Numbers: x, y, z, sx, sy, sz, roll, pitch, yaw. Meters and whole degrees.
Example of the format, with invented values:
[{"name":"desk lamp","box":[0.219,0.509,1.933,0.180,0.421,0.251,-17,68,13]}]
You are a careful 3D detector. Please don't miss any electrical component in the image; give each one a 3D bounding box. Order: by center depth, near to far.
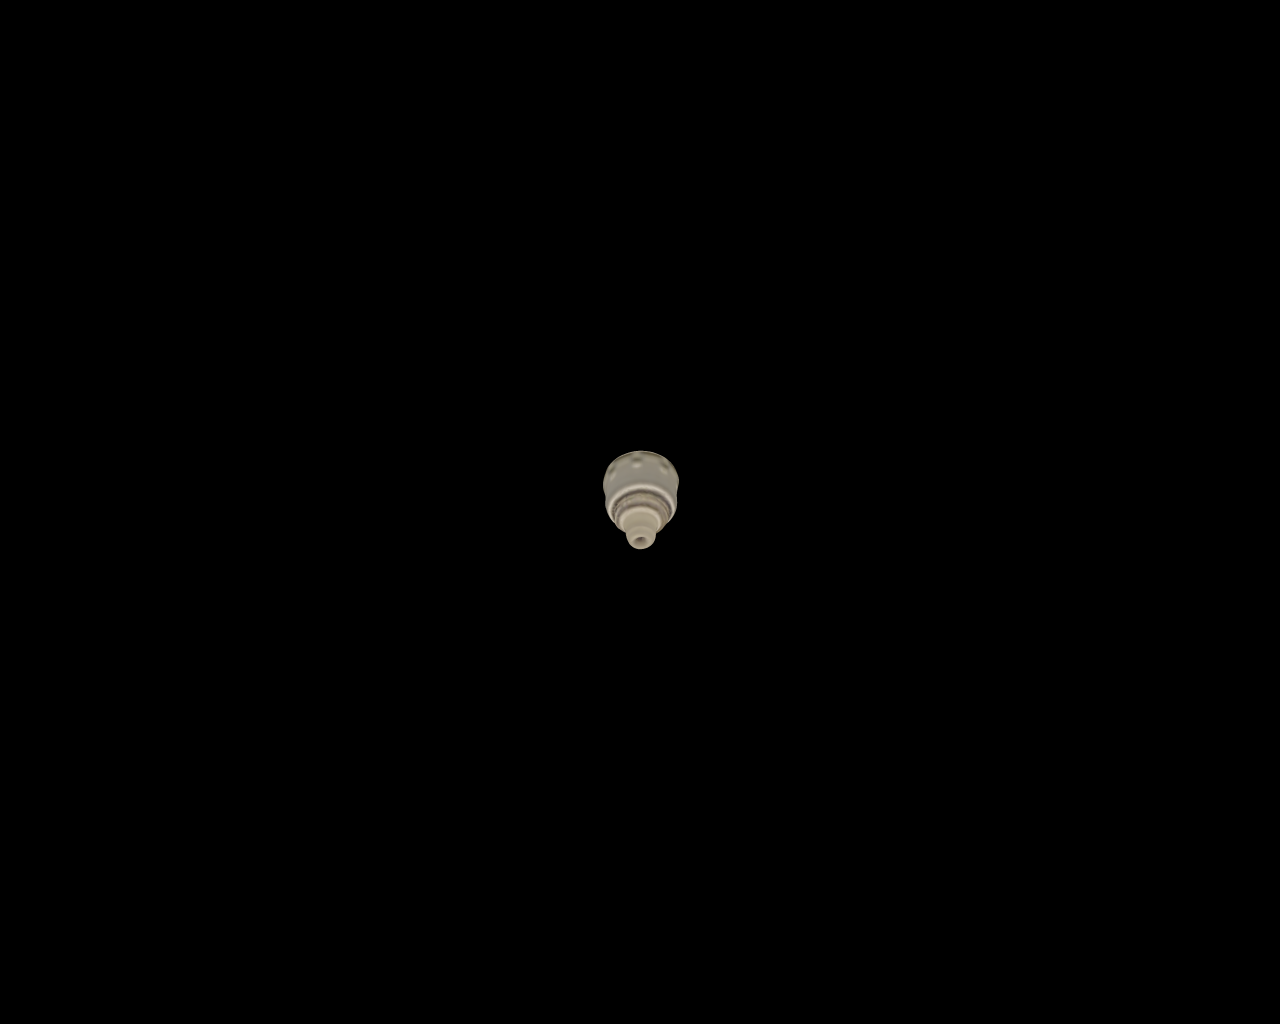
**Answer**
[{"name":"electrical component","box":[0.001,-0.003,0.650,0.048,0.048,0.062,0,43,0]}]
